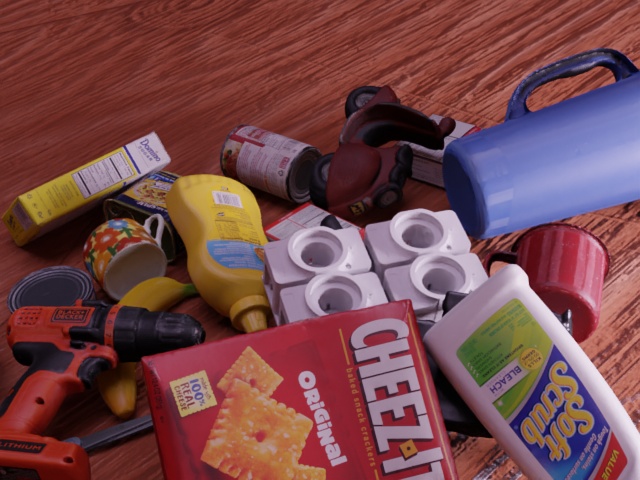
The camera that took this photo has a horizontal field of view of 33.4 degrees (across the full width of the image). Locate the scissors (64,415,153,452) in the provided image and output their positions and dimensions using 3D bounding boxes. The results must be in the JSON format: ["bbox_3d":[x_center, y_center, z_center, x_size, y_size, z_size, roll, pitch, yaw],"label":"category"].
[{"bbox_3d":[-0.218,0.193,0.900,0.201,0.016,0.096,-9,38,-3],"label":"scissors"}]

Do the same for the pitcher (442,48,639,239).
[{"bbox_3d":[0.254,-0.094,1.122,0.242,0.145,0.149,-17,36,-9],"label":"pitcher"}]

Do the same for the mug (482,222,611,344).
[{"bbox_3d":[0.205,0.041,0.978,0.117,0.093,0.081,17,44,4],"label":"mug"}]

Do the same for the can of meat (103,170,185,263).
[{"bbox_3d":[-0.170,-0.029,1.165,0.102,0.057,0.083,20,41,30],"label":"can of meat"}]

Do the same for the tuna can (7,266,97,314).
[{"bbox_3d":[-0.267,0.065,1.069,0.086,0.034,0.086,-4,36,3],"label":"tuna can"}]

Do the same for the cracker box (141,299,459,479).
[{"bbox_3d":[-0.015,0.148,0.813,0.213,0.072,0.164,-12,75,-7],"label":"cracker box"}]

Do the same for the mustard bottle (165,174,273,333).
[{"bbox_3d":[-0.087,0.020,1.059,0.096,0.058,0.192,10,41,-36],"label":"mustard bottle"}]

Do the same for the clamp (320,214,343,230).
[{"bbox_3d":[0.044,0.039,1.037,0.120,0.039,0.171,11,42,9],"label":"clamp"}]

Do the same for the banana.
[{"bbox_3d":[-0.174,0.091,1.016,0.070,0.037,0.197,5,37,16],"label":"banana"}]

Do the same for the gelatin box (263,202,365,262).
[{"bbox_3d":[-0.007,0.001,1.120,0.089,0.030,0.073,27,46,37],"label":"gelatin box"}]

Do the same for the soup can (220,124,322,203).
[{"bbox_3d":[-0.054,-0.087,1.217,0.102,0.068,0.068,21,44,32],"label":"soup can"}]

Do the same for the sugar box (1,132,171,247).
[{"bbox_3d":[-0.261,-0.058,1.191,0.176,0.048,0.093,-34,4,-31],"label":"sugar box"}]

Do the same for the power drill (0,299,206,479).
[{"bbox_3d":[-0.203,0.129,0.906,0.184,0.057,0.187,-1,41,15],"label":"power drill"}]

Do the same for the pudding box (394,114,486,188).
[{"bbox_3d":[0.151,-0.099,1.227,0.114,0.039,0.089,20,45,35],"label":"pudding box"}]

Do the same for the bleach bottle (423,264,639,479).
[{"bbox_3d":[0.191,0.142,0.798,0.102,0.068,0.251,-41,70,1],"label":"bleach bottle"}]
